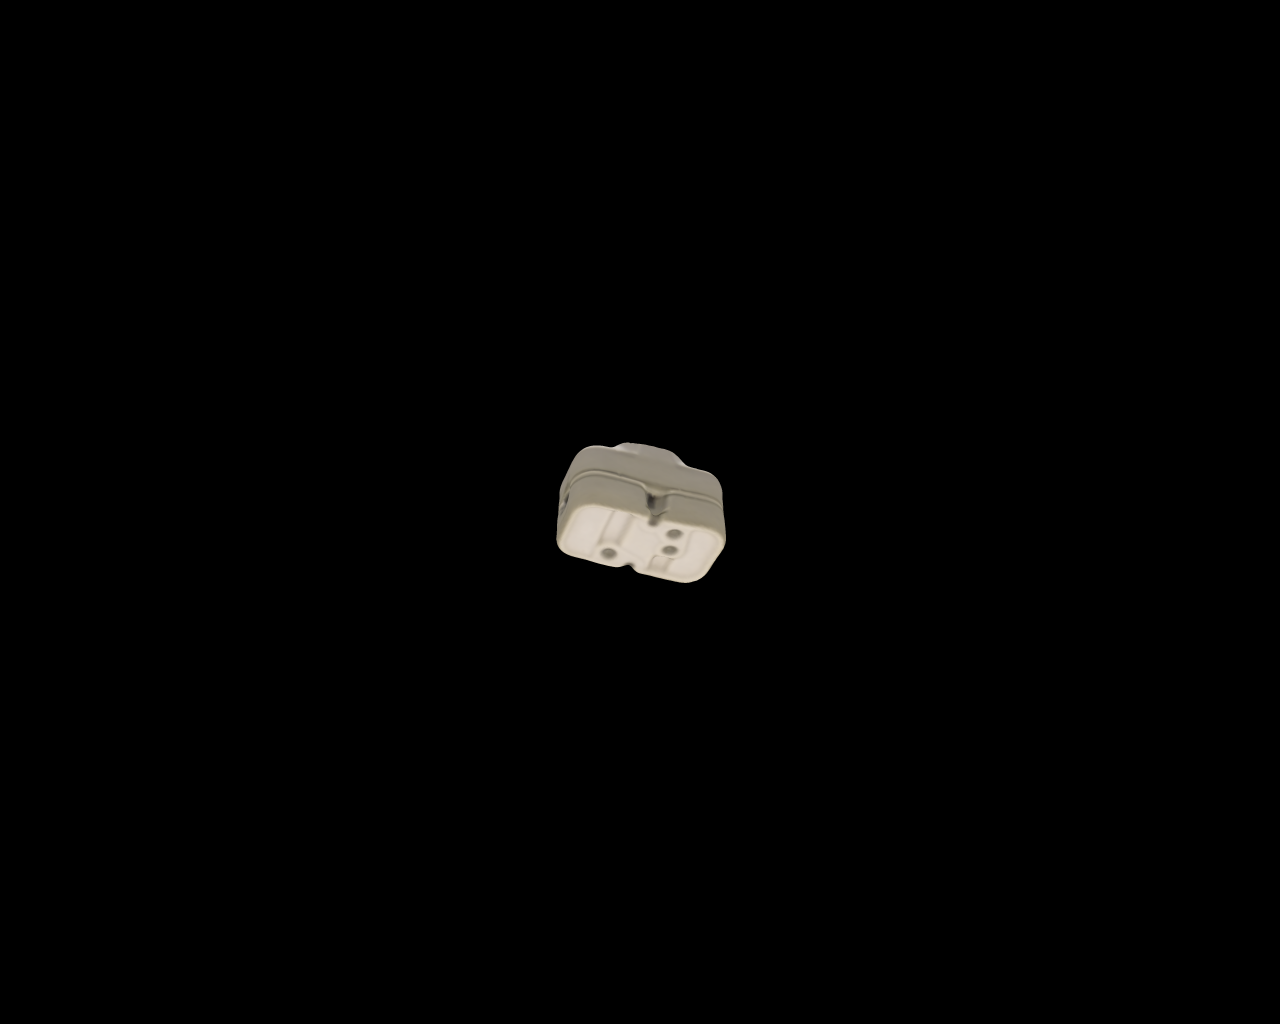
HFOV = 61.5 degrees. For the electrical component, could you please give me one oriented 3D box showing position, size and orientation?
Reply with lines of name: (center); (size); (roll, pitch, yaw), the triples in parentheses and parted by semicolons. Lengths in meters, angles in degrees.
electrical component: (0.001, -0.003, 0.650); (0.095, 0.059, 0.053); (14, -43, -15)
